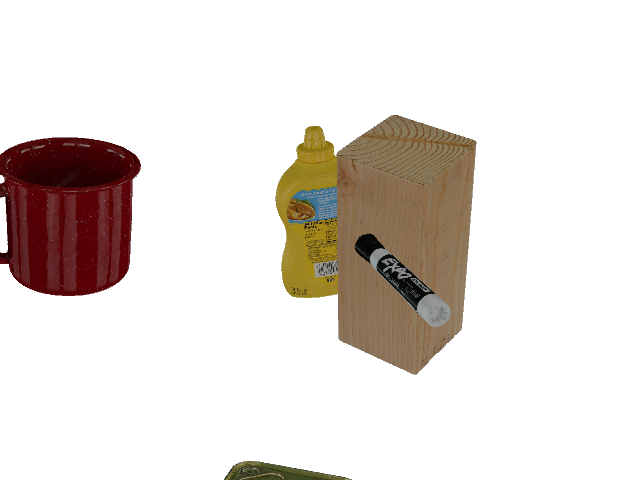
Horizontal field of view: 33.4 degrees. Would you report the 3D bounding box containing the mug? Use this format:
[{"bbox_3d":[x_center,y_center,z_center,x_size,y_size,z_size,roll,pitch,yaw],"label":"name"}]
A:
[{"bbox_3d":[-0.179,-0.014,0.712,0.117,0.081,0.093,-9,29,-29],"label":"mug"}]

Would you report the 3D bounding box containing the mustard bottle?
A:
[{"bbox_3d":[-0.001,-0.034,1.187,0.096,0.192,0.058,-9,25,-9],"label":"mustard bottle"}]

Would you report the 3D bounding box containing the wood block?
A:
[{"bbox_3d":[0.075,0.005,0.965,0.091,0.206,0.090,23,41,30],"label":"wood block"}]

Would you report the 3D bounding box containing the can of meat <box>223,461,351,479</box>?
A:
[{"bbox_3d":[-0.025,0.224,0.813,0.102,0.084,0.057,8,14,10],"label":"can of meat"}]

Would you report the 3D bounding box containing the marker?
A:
[{"bbox_3d":[0.057,0.026,0.773,0.020,0.020,0.121,0,24,-26],"label":"marker"}]
